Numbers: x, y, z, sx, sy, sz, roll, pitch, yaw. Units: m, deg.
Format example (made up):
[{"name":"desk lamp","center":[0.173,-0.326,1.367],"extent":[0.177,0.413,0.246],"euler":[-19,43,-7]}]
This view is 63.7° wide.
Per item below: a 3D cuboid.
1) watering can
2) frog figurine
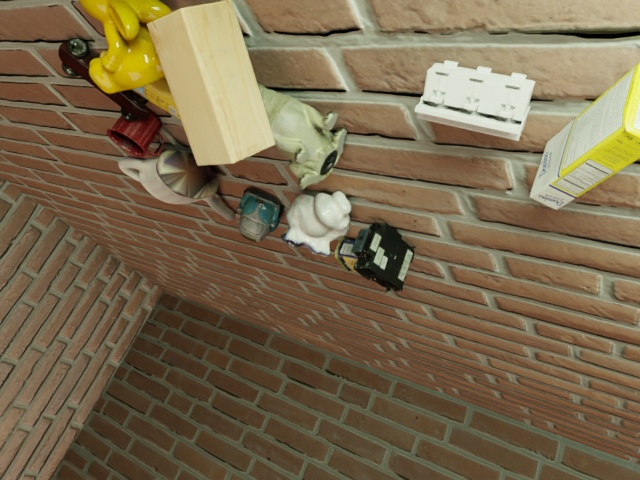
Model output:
[{"name":"watering can","center":[-0.322,-0.132,1.286],"extent":[0.345,0.105,0.223],"euler":[24,164,-32]},{"name":"frog figurine","center":[0.003,-0.056,1.107],"extent":[0.137,0.125,0.156],"euler":[34,123,3]}]
